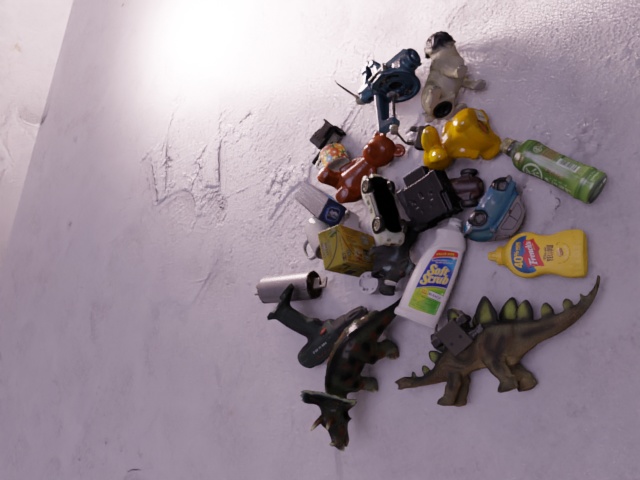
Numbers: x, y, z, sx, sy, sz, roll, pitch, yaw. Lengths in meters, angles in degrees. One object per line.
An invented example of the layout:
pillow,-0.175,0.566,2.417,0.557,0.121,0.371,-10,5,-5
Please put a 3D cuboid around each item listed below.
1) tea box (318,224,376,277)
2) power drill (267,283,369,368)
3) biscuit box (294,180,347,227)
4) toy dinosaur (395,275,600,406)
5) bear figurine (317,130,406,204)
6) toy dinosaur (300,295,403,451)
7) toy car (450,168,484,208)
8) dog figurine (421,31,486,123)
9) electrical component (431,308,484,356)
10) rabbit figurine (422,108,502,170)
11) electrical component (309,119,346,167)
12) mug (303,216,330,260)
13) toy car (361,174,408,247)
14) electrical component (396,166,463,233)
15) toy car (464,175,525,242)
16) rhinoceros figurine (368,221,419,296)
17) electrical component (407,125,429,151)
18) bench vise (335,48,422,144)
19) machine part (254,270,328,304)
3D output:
tea box,0.074,0.030,1.307,0.068,0.169,0.098,-23,67,30
power drill,-0.016,0.200,1.361,0.207,0.086,0.232,35,112,-1
biscuit box,-0.001,-0.096,1.401,0.062,0.059,0.203,-61,27,8
toy dinosaur,0.362,0.218,1.112,0.472,0.105,0.198,-25,64,24
bear figurine,0.109,-0.189,1.355,0.196,0.132,0.120,-50,61,23
toy dinosaur,0.080,0.270,1.242,0.131,0.192,0.404,25,96,33
toy car,0.282,-0.115,1.265,0.202,0.053,0.089,-3,82,33
dog figurine,0.284,-0.396,1.304,0.172,0.121,0.191,-39,47,19
electrical component,0.278,0.190,1.108,0.078,0.045,0.102,42,107,17
rabbit figurine,0.302,-0.210,1.226,0.173,0.162,0.122,-35,74,44
electrical component,0.011,-0.262,1.471,0.048,0.074,0.119,45,109,32
mug,-0.003,-0.004,1.430,0.109,0.080,0.107,-47,48,22
toy car,0.148,-0.073,1.260,0.056,0.073,0.202,119,147,-49
electrical component,0.244,-0.098,1.224,0.115,0.058,0.134,-34,72,33
toy car,0.385,-0.053,1.159,0.103,0.109,0.161,35,90,12
rhinoceros figurine,0.178,0.041,1.278,0.112,0.073,0.190,16,72,23
electrical component,0.260,-0.253,1.324,0.094,0.021,0.063,14,88,36
bench vise,0.162,-0.357,1.342,0.224,0.128,0.240,-20,60,38
machine part,-0.083,0.129,1.454,0.243,0.079,0.079,-8,76,33
